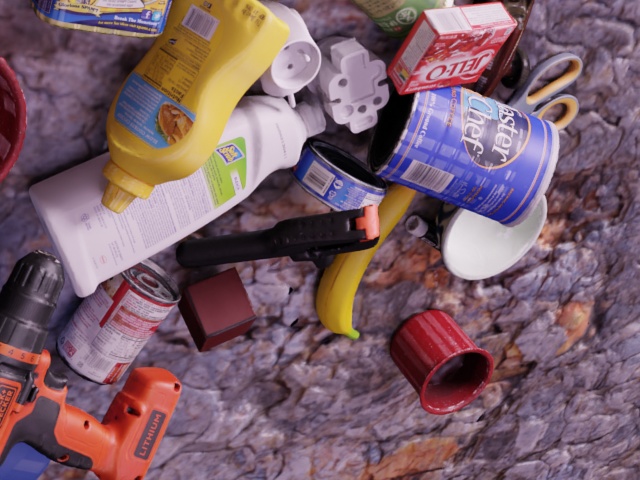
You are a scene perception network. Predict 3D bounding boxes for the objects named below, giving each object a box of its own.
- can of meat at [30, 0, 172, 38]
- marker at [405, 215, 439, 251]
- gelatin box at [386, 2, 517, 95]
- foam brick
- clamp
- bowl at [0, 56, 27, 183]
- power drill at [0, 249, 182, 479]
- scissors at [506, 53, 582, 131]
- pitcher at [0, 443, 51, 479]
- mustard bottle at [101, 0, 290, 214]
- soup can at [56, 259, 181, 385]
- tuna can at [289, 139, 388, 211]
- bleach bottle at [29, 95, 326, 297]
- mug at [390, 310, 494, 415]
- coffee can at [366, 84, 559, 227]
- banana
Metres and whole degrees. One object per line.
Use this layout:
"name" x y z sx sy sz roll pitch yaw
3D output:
"can of meat" -0.150 -0.195 0.762 0.101 0.057 0.084 2 125 -32
"marker" 0.131 0.006 1.118 0.020 0.020 0.121 -49 134 11
"gelatin box" 0.109 -0.158 0.880 0.089 0.030 0.073 -14 153 -33
"foam brick" -0.095 0.065 0.978 0.051 0.053 0.078 -23 171 -16
"clamp" -0.006 0.001 0.939 0.164 0.210 0.036 1 80 -39
"bowl" -0.294 -0.091 0.755 0.162 0.055 0.162 -17 131 -20
"power drill" -0.203 0.117 0.861 0.187 0.057 0.184 28 84 -43
"scissors" 0.183 -0.107 1.064 0.202 0.016 0.096 -39 135 1
"pitcher" -0.340 0.136 0.865 0.242 0.149 0.145 31 77 -46
"mustard bottle" -0.109 -0.104 0.810 0.192 0.096 0.058 -57 149 5
"soup can" -0.179 0.070 0.944 0.068 0.069 0.102 24 110 -41
"tuna can" 0.017 -0.054 0.955 0.086 0.086 0.034 18 111 -40
"bleach bottle" -0.109 -0.050 0.898 0.250 0.068 0.102 -26 133 -15
"mug" 0.135 0.138 1.180 0.093 0.082 0.117 -38 135 -1
"coffee can" 0.126 -0.082 0.953 0.140 0.103 0.103 20 114 -13
"banana" 0.038 0.022 1.066 0.069 0.037 0.198 -15 135 -47
